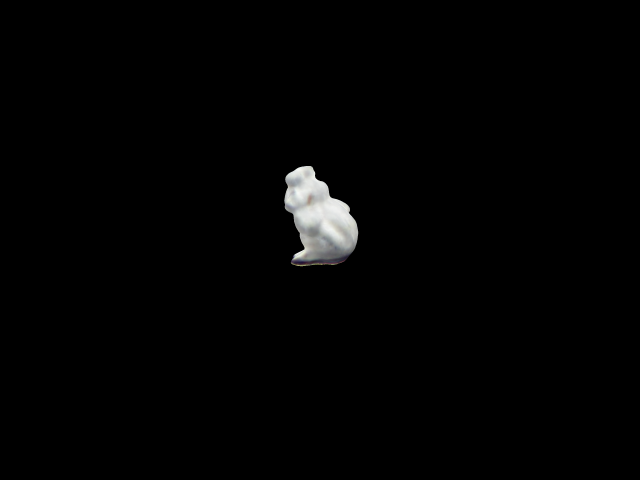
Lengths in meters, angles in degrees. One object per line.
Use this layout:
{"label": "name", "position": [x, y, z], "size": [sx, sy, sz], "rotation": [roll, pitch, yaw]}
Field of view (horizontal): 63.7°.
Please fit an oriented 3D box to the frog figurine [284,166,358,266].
{"label": "frog figurine", "position": [0.003, -0.043, 0.850], "size": [0.123, 0.158, 0.138], "rotation": [9, 15, 35]}
